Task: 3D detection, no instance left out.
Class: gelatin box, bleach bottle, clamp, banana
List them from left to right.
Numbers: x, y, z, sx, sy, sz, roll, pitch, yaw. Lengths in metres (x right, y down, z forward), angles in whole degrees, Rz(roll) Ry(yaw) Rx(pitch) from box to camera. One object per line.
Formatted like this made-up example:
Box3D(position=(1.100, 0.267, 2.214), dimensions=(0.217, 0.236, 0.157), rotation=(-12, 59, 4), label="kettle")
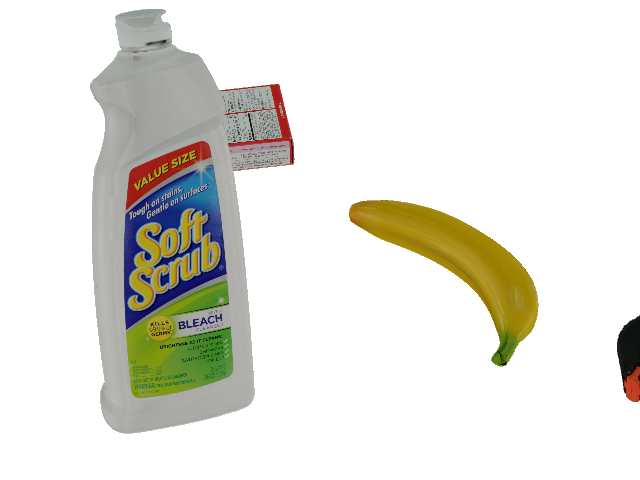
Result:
Box3D(position=(-0.100, -0.012, 0.651), dimensions=(0.102, 0.251, 0.068), rotation=(-10, 21, -12), label="bleach bottle")
Box3D(position=(-0.070, -0.087, 0.840), dimensions=(0.089, 0.030, 0.073), rotation=(-8, 44, -6), label="gelatin box")
Box3D(position=(0.099, 0.015, 0.784), dimensions=(0.069, 0.037, 0.198), rotation=(-14, 38, -28), label="banana")
Box3D(position=(0.314, 0.075, 0.962), dimensions=(0.171, 0.039, 0.120), rotation=(-33, 37, -25), label="clamp")
